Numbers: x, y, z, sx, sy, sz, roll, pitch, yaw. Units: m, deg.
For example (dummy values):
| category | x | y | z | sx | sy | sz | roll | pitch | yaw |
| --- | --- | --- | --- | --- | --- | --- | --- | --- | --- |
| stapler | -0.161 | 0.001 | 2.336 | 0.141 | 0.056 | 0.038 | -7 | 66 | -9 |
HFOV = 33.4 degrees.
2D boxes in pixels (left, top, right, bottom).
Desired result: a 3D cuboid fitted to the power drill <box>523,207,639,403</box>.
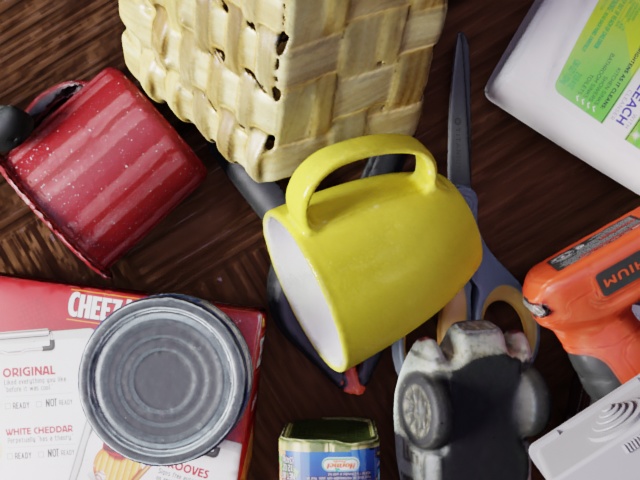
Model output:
| category | x | y | z | sx | sy | sz | roll | pitch | yaw |
| --- | --- | --- | --- | --- | --- | --- | --- | --- | --- |
| power drill | 0.204 | 0.070 | 0.544 | 0.184 | 0.057 | 0.187 | -29 | 93 | 2 |

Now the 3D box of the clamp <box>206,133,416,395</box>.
| category | x | y | z | sx | sy | sz | roll | pitch | yaw |
| --- | --- | --- | --- | --- | --- | --- | --- | --- | --- |
| clamp | -0.004 | 0.001 | 0.601 | 0.120 | 0.039 | 0.171 | 0 | 89 | -1 |

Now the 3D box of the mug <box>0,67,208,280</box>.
| category | x | y | z | sx | sy | sz | roll | pitch | yaw |
| --- | --- | --- | --- | --- | --- | --- | --- | --- | --- |
| mug | -0.123 | -0.046 | 0.588 | 0.081 | 0.093 | 0.117 | -42 | 57 | -4 |

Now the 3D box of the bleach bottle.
| category | x | y | z | sx | sy | sz | roll | pitch | yaw |
| --- | --- | --- | --- | --- | --- | --- | --- | --- | --- |
| bleach bottle | 0.221 | -0.058 | 0.584 | 0.251 | 0.068 | 0.102 | 30 | 92 | 0 |

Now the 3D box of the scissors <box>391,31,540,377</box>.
| category | x | y | z | sx | sy | sz | roll | pitch | yaw |
| --- | --- | --- | --- | --- | --- | --- | --- | --- | --- |
| scissors | 0.094 | -0.008 | 0.602 | 0.096 | 0.016 | 0.202 | 17 | 85 | -17 |

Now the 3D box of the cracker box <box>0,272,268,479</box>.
| category | x | y | z | sx | sy | sz | roll | pitch | yaw |
| --- | --- | --- | --- | --- | --- | --- | --- | --- | --- |
| cracker box | -0.123 | 0.133 | 0.590 | 0.164 | 0.072 | 0.214 | 8 | 89 | 1 |

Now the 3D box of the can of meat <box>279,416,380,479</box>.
| category | x | y | z | sx | sy | sz | roll | pitch | yaw |
| --- | --- | --- | --- | --- | --- | --- | --- | --- | --- |
| can of meat | 0.006 | 0.142 | 0.571 | 0.057 | 0.102 | 0.084 | -1 | 88 | 1 |

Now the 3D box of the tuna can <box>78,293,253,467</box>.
| category | x | y | z | sx | sy | sz | roll | pitch | yaw |
| --- | --- | --- | --- | --- | --- | --- | --- | --- | --- |
| tuna can | -0.077 | 0.070 | 0.538 | 0.086 | 0.034 | 0.086 | 0 | 88 | 1 |

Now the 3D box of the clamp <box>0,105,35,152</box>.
| category | x | y | z | sx | sy | sz | roll | pitch | yaw |
| --- | --- | --- | --- | --- | --- | --- | --- | --- | --- |
| clamp | -0.257 | -0.049 | 0.567 | 0.210 | 0.036 | 0.165 | -43 | 57 | -8 |

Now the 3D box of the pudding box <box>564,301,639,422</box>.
| category | x | y | z | sx | sy | sz | roll | pitch | yaw |
| --- | --- | --- | --- | --- | --- | --- | --- | --- | --- |
| pudding box | 0.189 | 0.090 | 0.596 | 0.090 | 0.039 | 0.113 | 11 | 93 | -1 |
